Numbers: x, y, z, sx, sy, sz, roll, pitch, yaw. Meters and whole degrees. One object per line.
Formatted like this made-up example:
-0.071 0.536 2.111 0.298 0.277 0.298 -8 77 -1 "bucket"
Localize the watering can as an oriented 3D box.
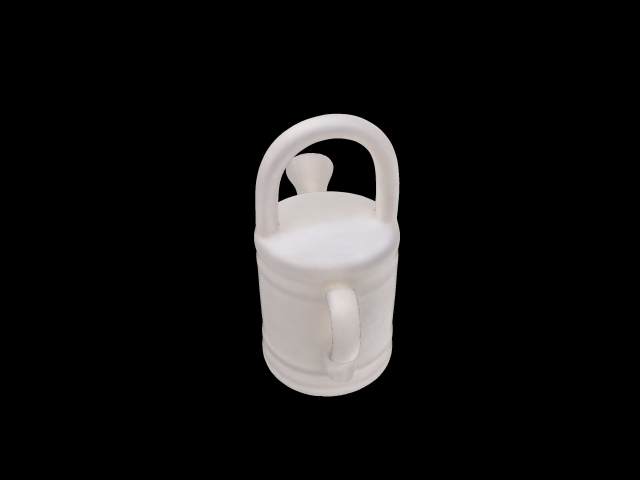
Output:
0.001 0.002 0.400 0.101 0.194 0.172 -19 39 -25 "watering can"
